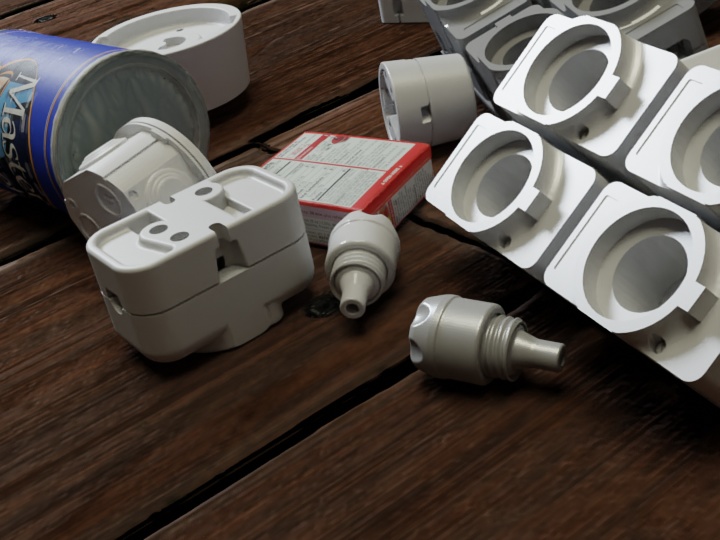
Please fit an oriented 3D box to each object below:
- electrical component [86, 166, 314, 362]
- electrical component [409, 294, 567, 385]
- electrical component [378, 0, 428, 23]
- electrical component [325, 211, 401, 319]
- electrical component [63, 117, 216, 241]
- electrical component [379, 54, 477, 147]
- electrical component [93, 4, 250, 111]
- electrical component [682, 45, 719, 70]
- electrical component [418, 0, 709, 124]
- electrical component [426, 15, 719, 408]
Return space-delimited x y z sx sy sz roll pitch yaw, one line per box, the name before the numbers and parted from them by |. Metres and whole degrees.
electrical component | -0.072 -0.001 0.507 0.095 0.059 0.054 -30 35 -27
electrical component | 0.053 0.030 0.436 0.061 0.035 0.035 9 36 28
electrical component | 0.061 -0.231 0.848 0.089 0.055 0.050 6 35 28
electrical component | 0.000 0.000 0.505 0.035 0.035 0.061 -5 34 11
electrical component | -0.109 -0.034 0.557 0.080 0.080 0.051 15 45 38
electrical component | 0.040 -0.100 0.639 0.047 0.055 0.055 -11 30 -6
electrical component | -0.130 -0.141 0.760 0.108 0.060 0.108 -9 30 5
electrical component | 0.174 -0.056 0.514 0.047 0.065 0.076 -22 61 -17
electrical component | 0.113 -0.143 0.636 0.105 0.060 0.186 -30 36 3
electrical component | 0.114 -0.031 0.438 0.105 0.060 0.186 -55 36 5
